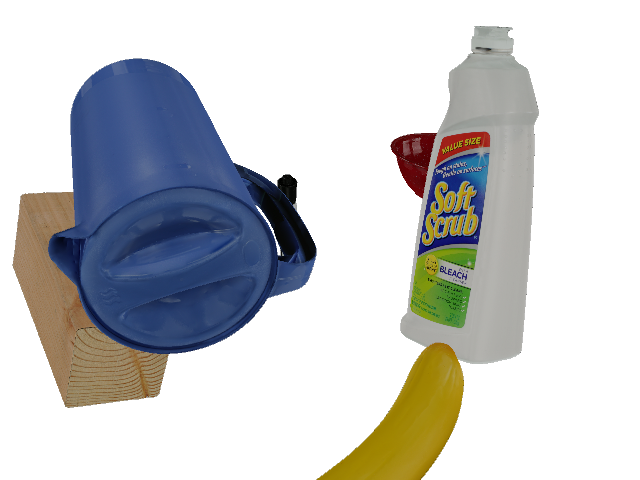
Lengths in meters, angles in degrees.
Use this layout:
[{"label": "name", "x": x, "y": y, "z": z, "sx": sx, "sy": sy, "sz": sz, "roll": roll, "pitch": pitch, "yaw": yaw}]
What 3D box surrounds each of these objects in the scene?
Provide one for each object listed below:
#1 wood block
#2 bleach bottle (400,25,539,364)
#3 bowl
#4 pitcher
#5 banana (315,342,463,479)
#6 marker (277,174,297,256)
[{"label": "wood block", "x": -0.216, "y": 0.048, "z": 0.993, "sx": 0.090, "sy": 0.091, "sz": 0.206, "roll": -3, "pitch": 36, "yaw": -30}, {"label": "bleach bottle", "x": 0.118, "y": -0.038, "z": 0.825, "sx": 0.067, "sy": 0.251, "sz": 0.103, "roll": -7, "pitch": 16, "yaw": -34}, {"label": "bowl", "x": 0.161, "y": -0.080, "z": 1.281, "sx": 0.162, "sy": 0.055, "sz": 0.162, "roll": 6, "pitch": 23, "yaw": -3}, {"label": "pitcher", "x": -0.112, "y": -0.038, "z": 0.792, "sx": 0.145, "sy": 0.149, "sz": 0.243, "roll": -32, "pitch": 37, "yaw": 5}, {"label": "banana", "x": 0.029, "y": 0.116, "z": 0.589, "sx": 0.070, "sy": 0.037, "sz": 0.197, "roll": 20, "pitch": 42, "yaw": 41}, {"label": "marker", "x": -0.031, "y": -0.011, "z": 1.036, "sx": 0.020, "sy": 0.121, "sz": 0.020, "roll": 0, "pitch": 37, "yaw": 0}]
